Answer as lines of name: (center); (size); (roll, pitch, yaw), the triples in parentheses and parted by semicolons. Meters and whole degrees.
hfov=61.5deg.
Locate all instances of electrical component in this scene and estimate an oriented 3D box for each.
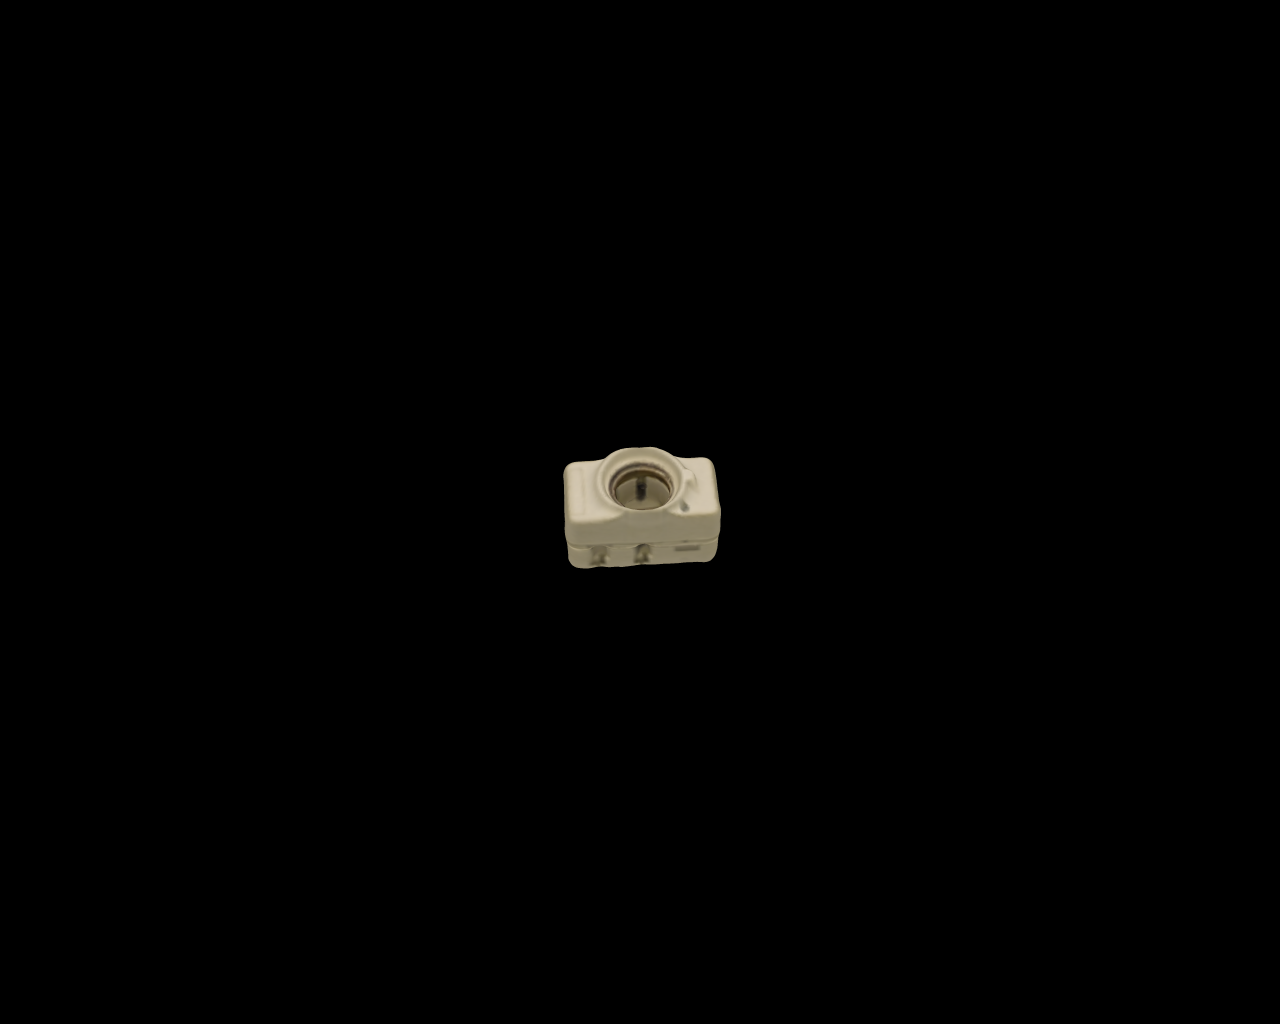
electrical component: (0.001, -0.003, 0.650); (0.089, 0.050, 0.055); (-2, -40, -2)
